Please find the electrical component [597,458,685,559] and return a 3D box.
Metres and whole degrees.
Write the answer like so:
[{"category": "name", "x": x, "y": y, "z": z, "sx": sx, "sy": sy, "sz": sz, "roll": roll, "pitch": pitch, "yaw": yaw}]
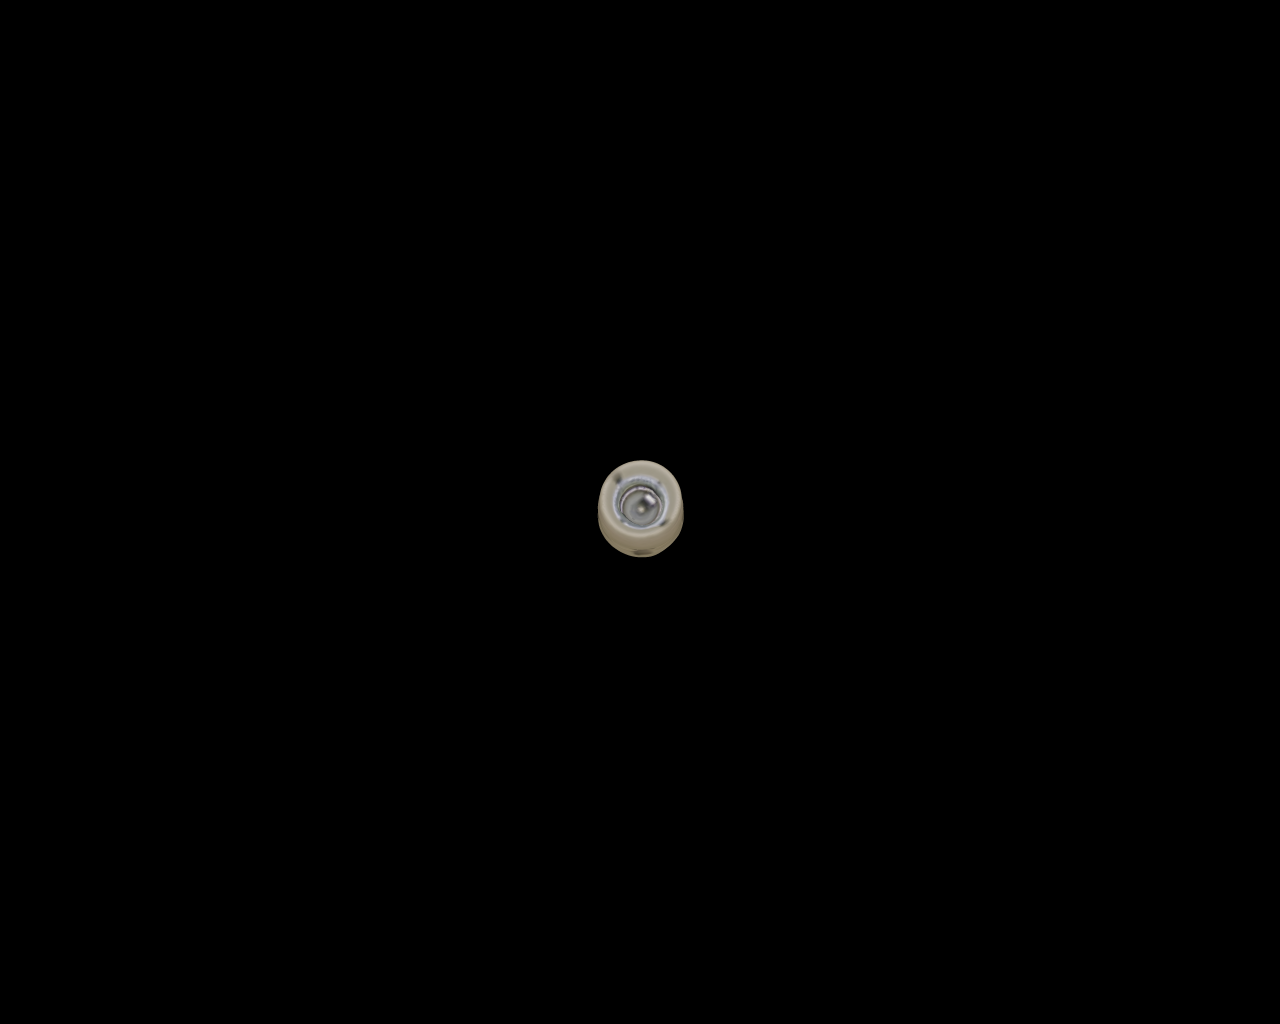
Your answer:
[{"category": "electrical component", "x": 0.001, "y": -0.003, "z": 0.650, "sx": 0.055, "sy": 0.055, "sz": 0.047, "roll": 0, "pitch": -13, "yaw": 0}]
